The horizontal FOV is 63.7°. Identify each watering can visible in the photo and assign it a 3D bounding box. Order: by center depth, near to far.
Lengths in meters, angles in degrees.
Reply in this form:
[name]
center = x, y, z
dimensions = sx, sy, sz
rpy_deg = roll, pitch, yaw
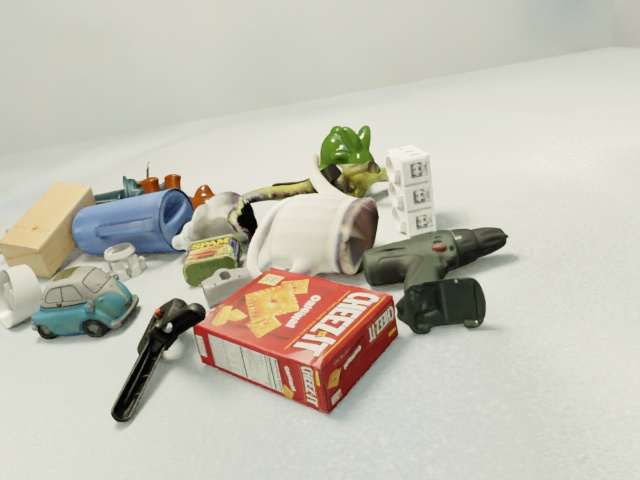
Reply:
[watering can]
center = 0.003, -0.047, 0.926
dimensions = 0.224, 0.102, 0.355
rpy_deg = 4, 48, 27

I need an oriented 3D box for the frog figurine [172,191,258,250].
[frog figurine]
center = -0.212, -0.027, 1.030
dimensions = 0.159, 0.124, 0.136
rpy_deg = -12, -13, 19

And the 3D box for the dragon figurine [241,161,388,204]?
[dragon figurine]
center = 0.019, -0.129, 1.185
dimensions = 0.410, 0.121, 0.246
rpy_deg = -2, 15, 4
